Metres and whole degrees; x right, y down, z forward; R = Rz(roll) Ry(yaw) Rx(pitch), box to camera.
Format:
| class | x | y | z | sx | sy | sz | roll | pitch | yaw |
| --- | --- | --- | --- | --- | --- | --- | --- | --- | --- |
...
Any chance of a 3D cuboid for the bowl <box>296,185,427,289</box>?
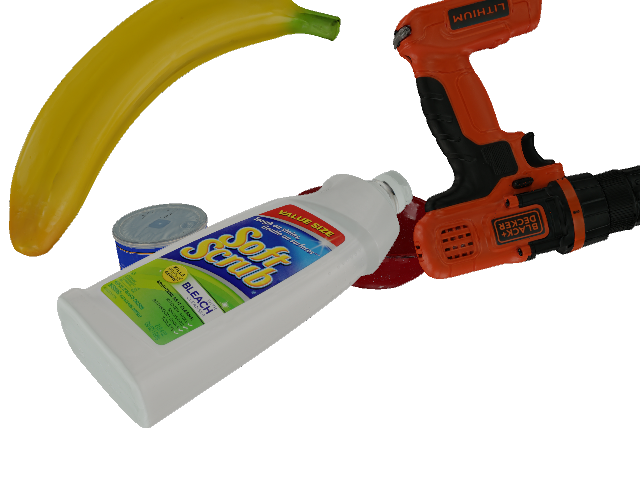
| class | x | y | z | sx | sy | sz | roll | pitch | yaw |
| --- | --- | --- | --- | --- | --- | --- | --- | --- | --- |
| bowl | 0.046 | 0.002 | 1.020 | 0.162 | 0.055 | 0.162 | 6 | 25 | -3 |

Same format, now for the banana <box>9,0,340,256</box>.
| class | x | y | z | sx | sy | sz | roll | pitch | yaw |
| --- | --- | --- | --- | --- | --- | --- | --- | --- | --- |
| banana | -0.081 | -0.074 | 0.505 | 0.070 | 0.197 | 0.037 | 39 | -23 | 24 |

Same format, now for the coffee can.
| class | x | y | z | sx | sy | sz | roll | pitch | yaw |
| --- | --- | --- | --- | --- | --- | --- | --- | --- | --- |
| coffee can | -0.166 | 0.043 | 1.175 | 0.103 | 0.140 | 0.103 | -5 | 25 | 2 |

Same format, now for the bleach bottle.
| class | x | y | z | sx | sy | sz | roll | pitch | yaw |
| --- | --- | --- | --- | --- | --- | --- | --- | --- | --- |
| bleach bottle | -0.043 | 0.018 | 0.720 | 0.250 | 0.068 | 0.103 | -33 | 56 | -26 |

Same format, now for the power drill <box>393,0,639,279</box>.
| class | x | y | z | sx | sy | sz | roll | pitch | yaw |
| --- | --- | --- | --- | --- | --- | --- | --- | --- | --- |
| power drill | 0.138 | -0.080 | 0.734 | 0.184 | 0.187 | 0.057 | -15 | -2 | -6 |
